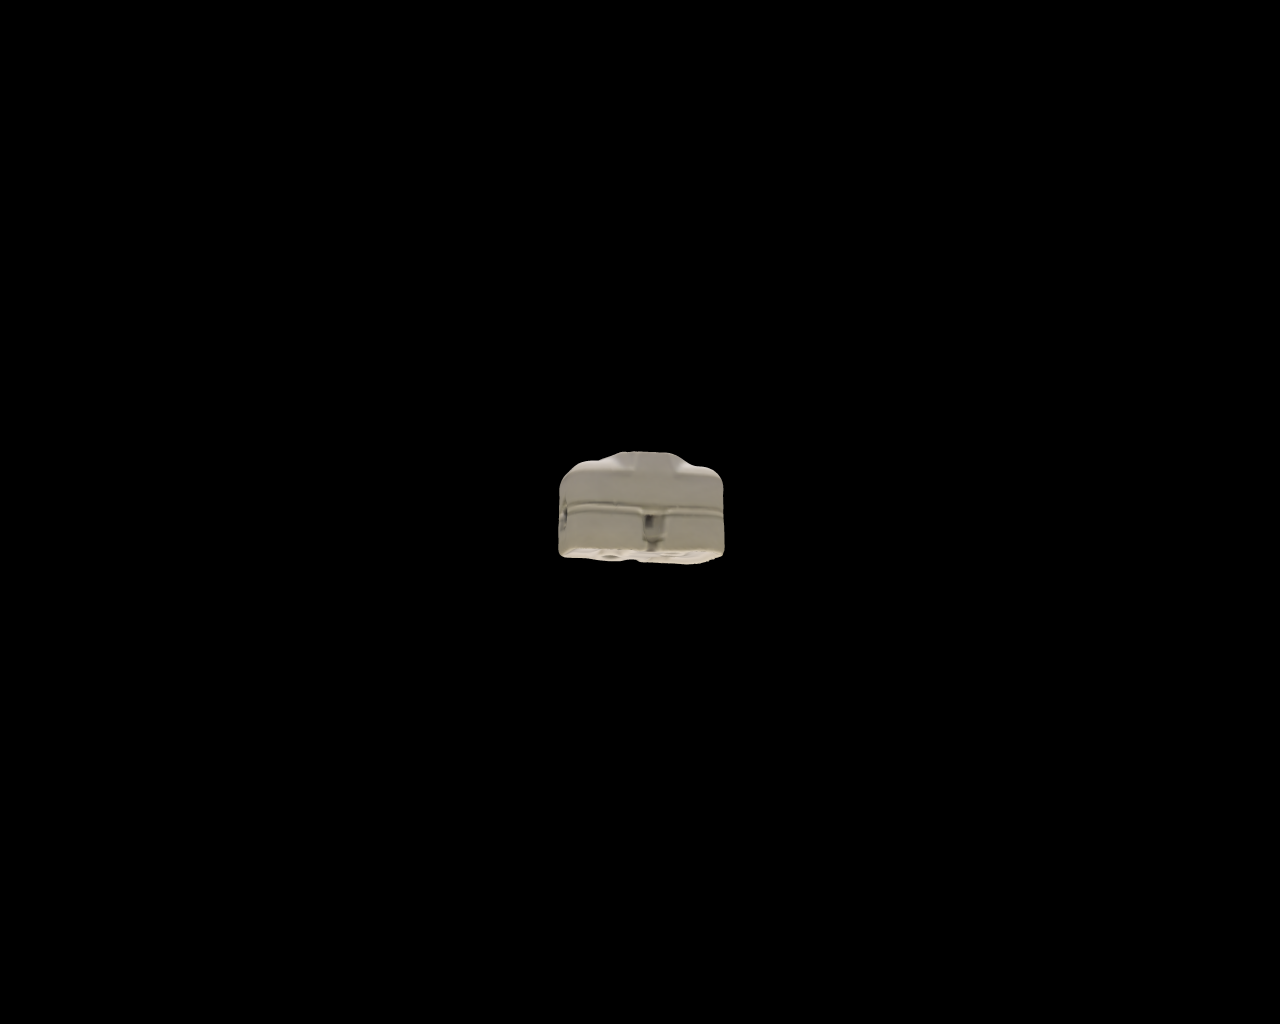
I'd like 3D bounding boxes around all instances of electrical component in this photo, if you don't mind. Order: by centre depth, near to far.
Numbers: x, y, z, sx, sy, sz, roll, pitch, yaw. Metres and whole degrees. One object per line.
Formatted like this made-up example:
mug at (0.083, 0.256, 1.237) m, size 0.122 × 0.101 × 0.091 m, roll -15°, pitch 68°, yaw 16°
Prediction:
electrical component at (0.001, -0.003, 0.650) m, size 0.095 × 0.059 × 0.053 m, roll 3°, pitch -11°, yaw -16°
